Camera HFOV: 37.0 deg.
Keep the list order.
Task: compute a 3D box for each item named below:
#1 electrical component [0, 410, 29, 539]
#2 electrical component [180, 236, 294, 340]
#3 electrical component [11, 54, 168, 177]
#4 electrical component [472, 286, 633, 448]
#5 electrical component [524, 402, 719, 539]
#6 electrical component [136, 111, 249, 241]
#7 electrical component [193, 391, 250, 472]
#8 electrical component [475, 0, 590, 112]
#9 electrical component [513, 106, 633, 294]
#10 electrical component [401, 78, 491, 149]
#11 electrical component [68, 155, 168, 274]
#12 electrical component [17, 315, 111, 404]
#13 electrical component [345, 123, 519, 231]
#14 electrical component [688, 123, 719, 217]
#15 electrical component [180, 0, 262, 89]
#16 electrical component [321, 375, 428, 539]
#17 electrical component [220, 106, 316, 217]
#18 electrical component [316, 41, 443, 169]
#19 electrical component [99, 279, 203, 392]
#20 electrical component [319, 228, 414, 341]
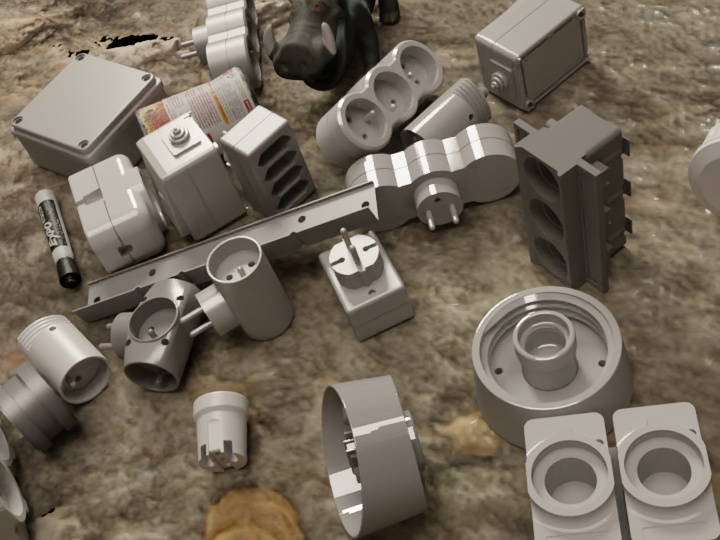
[{"bbox_3d":[-0.293,0.132,0.778,0.062,0.089,0.150,-27,49,-5],"label":"electrical component"},{"bbox_3d":[-0.098,0.024,0.811,0.079,0.077,0.043,-31,50,-6],"label":"electrical component"},{"bbox_3d":[-0.248,-0.139,1.004,0.109,0.056,0.108,21,61,30],"label":"electrical component"},{"bbox_3d":[0.127,0.060,0.722,0.108,0.060,0.108,-9,50,11],"label":"electrical component"},{"bbox_3d":[0.157,0.172,0.623,0.105,0.060,0.186,-8,50,11],"label":"electrical component"},{"bbox_3d":[-0.145,-0.080,0.897,0.061,0.096,0.061,-32,50,-9],"label":"electrical component"},{"bbox_3d":[-0.098,0.115,0.764,0.040,0.040,0.046,-12,56,8],"label":"electrical component"},{"bbox_3d":[0.140,-0.186,0.916,0.096,0.061,0.061,-40,52,-15],"label":"electrical component"},{"bbox_3d":[0.154,-0.051,0.763,0.063,0.121,0.079,-36,50,-15],"label":"electrical component"},{"bbox_3d":[0.077,-0.125,0.899,0.081,0.043,0.043,-43,53,-18],"label":"electrical component"},{"bbox_3d":[-0.205,-0.051,0.920,0.059,0.053,0.095,-26,49,-4],"label":"electrical component"},{"bbox_3d":[-0.235,0.065,0.844,0.043,0.043,0.081,-41,52,-16],"label":"electrical component"},{"bbox_3d":[0.060,-0.060,0.846,0.138,0.052,0.073,-16,49,6],"label":"electrical component"},{"bbox_3d":[0.282,-0.075,0.771,0.080,0.080,0.051,16,53,28],"label":"electrical component"},{"bbox_3d":[-0.138,-0.219,1.037,0.074,0.052,0.138,-14,49,7],"label":"electrical component"},{"bbox_3d":[0.006,0.118,0.693,0.064,0.099,0.099,-15,49,-2],"label":"electrical component"},{"bbox_3d":[-0.088,-0.095,0.900,0.076,0.083,0.047,32,67,35],"label":"electrical component"},{"bbox_3d":[0.009,-0.135,0.919,0.138,0.052,0.074,-49,9,-36],"label":"electrical component"},{"bbox_3d":[-0.166,0.050,0.833,0.079,0.044,0.077,-3,52,21],"label":"electrical component"},{"bbox_3d":[0.000,0.000,0.800,0.047,0.076,0.065,-25,49,-3],"label":"electrical component"}]
